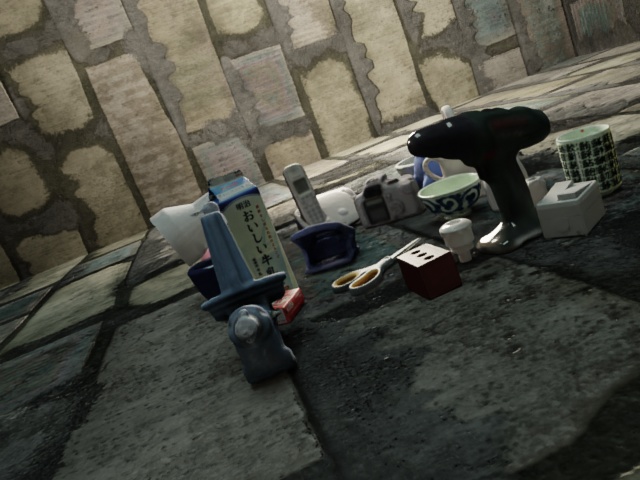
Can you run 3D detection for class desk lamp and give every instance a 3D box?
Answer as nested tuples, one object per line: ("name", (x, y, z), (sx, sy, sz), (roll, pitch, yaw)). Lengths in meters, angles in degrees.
("desk lamp", (-0.203, 0.005, 1.138), (0.203, 0.214, 0.117), (-24, 13, -13))

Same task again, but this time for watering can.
("watering can", (0.297, -0.188, 1.181), (0.173, 0.194, 0.100), (-23, 13, -9))

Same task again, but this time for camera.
("camera", (0.158, -0.104, 1.272), (0.143, 0.101, 0.137), (-15, 14, 24))

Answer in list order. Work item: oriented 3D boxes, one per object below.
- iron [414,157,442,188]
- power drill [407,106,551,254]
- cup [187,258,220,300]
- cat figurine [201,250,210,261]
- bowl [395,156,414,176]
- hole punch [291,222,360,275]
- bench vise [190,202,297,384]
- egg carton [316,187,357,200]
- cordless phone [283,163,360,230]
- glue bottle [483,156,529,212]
("iron", (0.325, -0.204, 1.324), (0.258, 0.141, 0.118), (-24, 13, -11))
("power drill", (0.248, -0.092, 0.831), (0.230, 0.208, 0.075), (-26, 14, -21))
("cup", (-0.175, 0.078, 1.059), (0.117, 0.095, 0.092), (-15, 14, 26))
("cat figurine", (-0.226, 0.037, 1.258), (0.067, 0.118, 0.127), (-21, 13, 0))
("bowl", (0.280, -0.182, 1.459), (0.167, 0.075, 0.167), (-20, 13, 5))
("hole punch", (0.010, 0.004, 1.081), (0.108, 0.091, 0.101), (-16, 14, 20))
("bench vise", (-0.093, 0.056, 0.737), (0.122, 0.220, 0.207), (-26, 14, -21))
("egg carton", (0.023, -0.084, 1.472), (0.150, 0.069, 0.107), (-17, 13, 18))
("cordless phone", (0.000, -0.098, 1.305), (0.148, 0.185, 0.094), (-28, 15, -28))
("glue bottle", (0.315, -0.141, 1.006), (0.078, 0.173, 0.037), (-19, 13, 9))
